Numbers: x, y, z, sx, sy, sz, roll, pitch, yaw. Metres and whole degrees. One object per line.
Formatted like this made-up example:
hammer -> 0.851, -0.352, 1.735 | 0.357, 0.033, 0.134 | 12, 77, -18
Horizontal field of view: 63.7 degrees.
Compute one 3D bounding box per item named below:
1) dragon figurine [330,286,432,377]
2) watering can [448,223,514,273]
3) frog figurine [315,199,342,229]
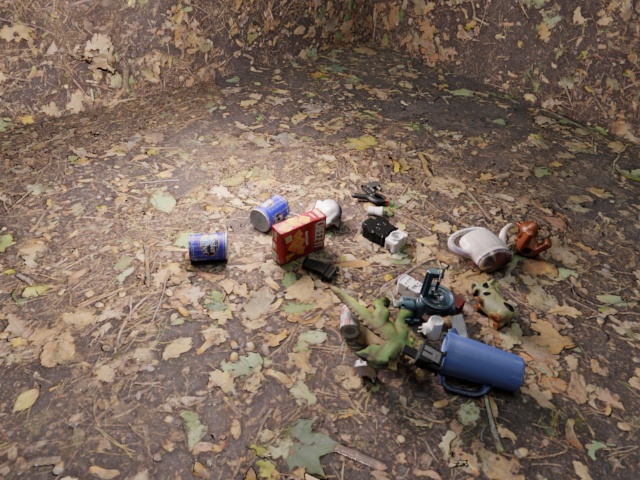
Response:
dragon figurine -> 0.181, 0.295, 1.589 | 0.411, 0.120, 0.247 | 24, 30, 9
watering can -> 0.685, 0.017, 2.057 | 0.349, 0.101, 0.229 | -11, 41, -18
frog figurine -> 0.007, -0.108, 2.147 | 0.159, 0.120, 0.140 | 1, 56, -23
